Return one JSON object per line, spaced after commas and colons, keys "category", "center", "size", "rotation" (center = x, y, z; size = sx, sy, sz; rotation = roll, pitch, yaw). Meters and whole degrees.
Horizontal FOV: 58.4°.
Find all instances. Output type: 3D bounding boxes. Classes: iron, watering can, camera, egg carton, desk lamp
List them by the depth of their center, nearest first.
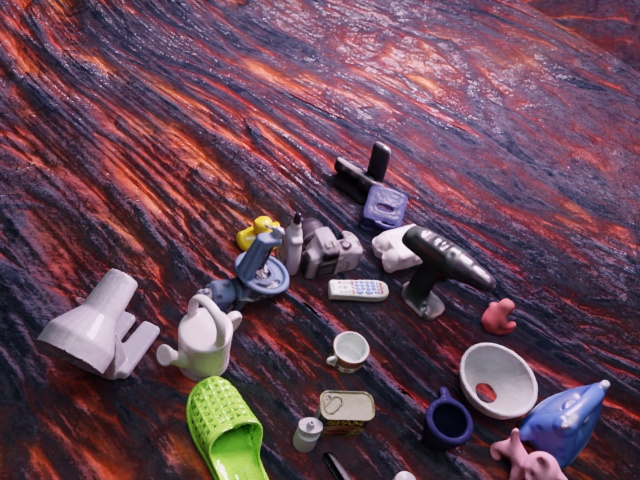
{"category": "desk lamp", "center": [-0.385, 0.162, 1.018], "size": [0.118, 0.213, 0.203], "rotation": [23, 47, 6]}
{"category": "watering can", "center": [-0.217, 0.180, 1.061], "size": [0.101, 0.194, 0.173], "rotation": [25, 47, 8]}
{"category": "iron", "center": [0.518, 0.344, 1.153], "size": [0.259, 0.141, 0.118], "rotation": [-27, 60, -33]}
{"category": "camera", "center": [0.012, 0.005, 1.345], "size": [0.143, 0.101, 0.136], "rotation": [-12, 53, -24]}
{"category": "egg carton", "center": [0.206, 0.022, 1.405], "size": [0.151, 0.069, 0.107], "rotation": [-15, 55, -27]}

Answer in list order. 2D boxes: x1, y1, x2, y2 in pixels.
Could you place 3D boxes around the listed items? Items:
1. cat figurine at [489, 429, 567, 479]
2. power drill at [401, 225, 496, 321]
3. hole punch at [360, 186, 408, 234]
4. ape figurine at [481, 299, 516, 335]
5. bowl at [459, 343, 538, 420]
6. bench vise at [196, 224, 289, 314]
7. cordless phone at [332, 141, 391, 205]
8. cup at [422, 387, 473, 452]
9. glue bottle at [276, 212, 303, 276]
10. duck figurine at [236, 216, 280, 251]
{"category": "cat figurine", "center": [0.394, 0.414, 1.072], "size": [0.067, 0.118, 0.127], "rotation": [-15, 54, -26]}
{"category": "power drill", "center": [0.264, 0.083, 1.271], "size": [0.076, 0.208, 0.229], "rotation": [-29, 62, -34]}
{"category": "hole punch", "center": [0.165, -0.072, 1.463], "size": [0.108, 0.091, 0.101], "rotation": [17, 47, 0]}
{"category": "ape figurine", "center": [0.416, 0.171, 1.314], "size": [0.076, 0.092, 0.077], "rotation": [-4, 50, -18]}
{"category": "bowl", "center": [0.359, 0.304, 1.190], "size": [0.167, 0.075, 0.167], "rotation": [8, 47, -8]}
{"category": "bench vise", "center": [-0.140, 0.074, 1.159], "size": [0.121, 0.220, 0.208], "rotation": [37, 50, 18]}
{"category": "cordless phone", "center": [0.115, -0.201, 1.500], "size": [0.147, 0.185, 0.094], "rotation": [33, 49, 15]}
{"category": "cup", "center": [0.231, 0.352, 1.098], "size": [0.092, 0.095, 0.117], "rotation": [7, 48, -9]}
{"category": "glue bottle", "center": [-0.061, 0.001, 1.279], "size": [0.037, 0.173, 0.078], "rotation": [-8, 52, -21]}
{"category": "duck figurine", "center": [-0.141, -0.019, 1.334], "size": [0.105, 0.086, 0.077], "rotation": [-4, 50, -19]}
